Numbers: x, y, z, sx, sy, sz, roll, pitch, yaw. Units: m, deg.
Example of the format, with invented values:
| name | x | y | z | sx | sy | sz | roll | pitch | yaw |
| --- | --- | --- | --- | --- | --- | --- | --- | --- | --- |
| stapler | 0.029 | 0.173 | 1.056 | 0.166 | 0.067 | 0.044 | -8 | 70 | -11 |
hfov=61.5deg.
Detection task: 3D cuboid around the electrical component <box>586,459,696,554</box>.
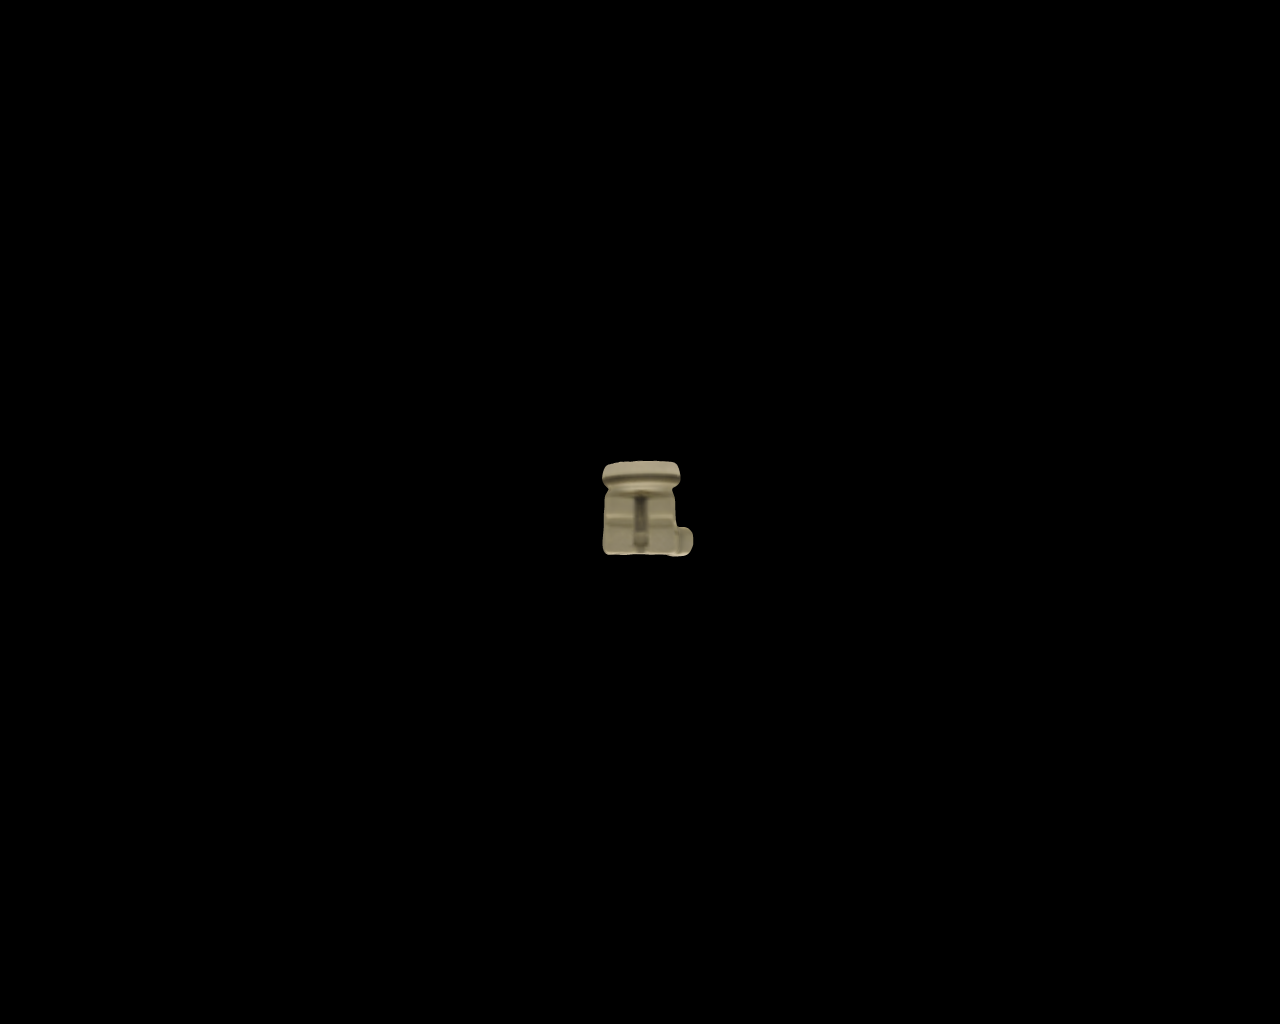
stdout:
| name | x | y | z | sx | sy | sz | roll | pitch | yaw |
| --- | --- | --- | --- | --- | --- | --- | --- | --- | --- |
| electrical component | 0.001 | -0.003 | 0.650 | 0.066 | 0.055 | 0.048 | 0 | -4 | -2 |
